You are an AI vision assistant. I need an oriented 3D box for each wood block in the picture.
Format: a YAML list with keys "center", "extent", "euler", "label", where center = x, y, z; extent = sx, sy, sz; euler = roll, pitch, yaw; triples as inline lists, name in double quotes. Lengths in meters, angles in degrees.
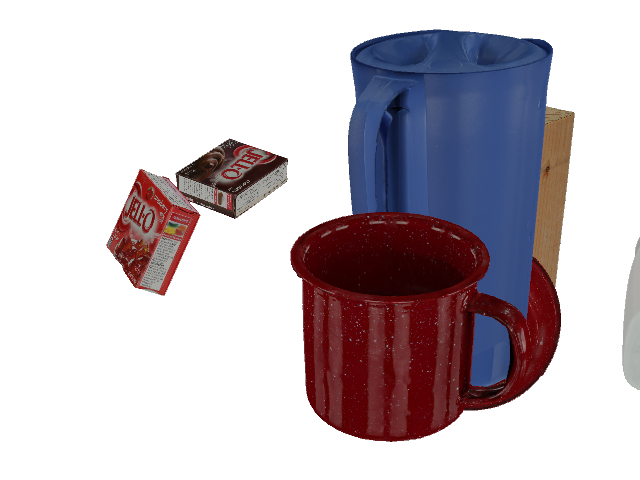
- center: [0.204, -0.038, 1.147]
  extent: [0.090, 0.206, 0.090]
  euler: [19, 28, 37]
  label: "wood block"

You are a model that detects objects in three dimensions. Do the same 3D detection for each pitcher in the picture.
- center: [0.084, -0.018, 0.742]
  extent: [0.149, 0.243, 0.145]
  euler: [-6, 22, -7]
  label: "pitcher"

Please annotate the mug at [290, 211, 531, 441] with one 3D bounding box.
- center: [0.044, 0.044, 0.508]
  extent: [0.117, 0.081, 0.093]
  euler: [11, 28, 24]
  label: "mug"

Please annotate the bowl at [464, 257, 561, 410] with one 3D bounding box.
- center: [0.138, 0.077, 0.930]
  extent: [0.162, 0.162, 0.055]
  euler: [0, 6, -4]
  label: "bowl"

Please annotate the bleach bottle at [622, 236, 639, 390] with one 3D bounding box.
- center: [0.272, 0.035, 0.760]
  extent: [0.103, 0.068, 0.250]
  euler: [9, 21, 17]
  label: "bleach bottle"

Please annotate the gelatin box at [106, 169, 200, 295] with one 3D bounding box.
- center: [-0.136, -0.008, 0.857]
  extent: [0.030, 0.073, 0.089]
  euler: [19, 14, -33]
  label: "gelatin box"

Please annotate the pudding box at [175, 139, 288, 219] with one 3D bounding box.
- center: [-0.106, -0.076, 1.294]
  extent: [0.090, 0.039, 0.113]
  euler: [20, 39, 26]
  label: "pudding box"
